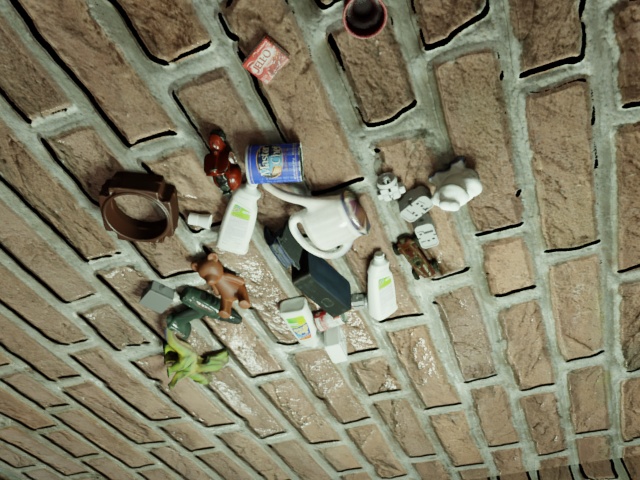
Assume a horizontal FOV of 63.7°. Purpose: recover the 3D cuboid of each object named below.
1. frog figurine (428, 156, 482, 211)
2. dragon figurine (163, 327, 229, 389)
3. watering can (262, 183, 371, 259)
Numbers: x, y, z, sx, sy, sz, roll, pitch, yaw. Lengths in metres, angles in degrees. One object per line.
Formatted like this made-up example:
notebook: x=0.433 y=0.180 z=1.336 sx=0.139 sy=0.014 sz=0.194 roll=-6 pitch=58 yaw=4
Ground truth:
frog figurine: x=0.361 y=-0.124 z=1.360 sx=0.137 sy=0.163 sz=0.120 roll=-15 pitch=131 yaw=15
dragon figurine: x=-0.466 y=0.444 z=1.951 sx=0.243 sy=0.125 sz=0.400 roll=-4 pitch=137 yaw=-20
watering can: x=0.004 y=-0.073 z=1.448 sx=0.223 sy=0.106 sz=0.341 roll=-23 pitch=128 yaw=18
